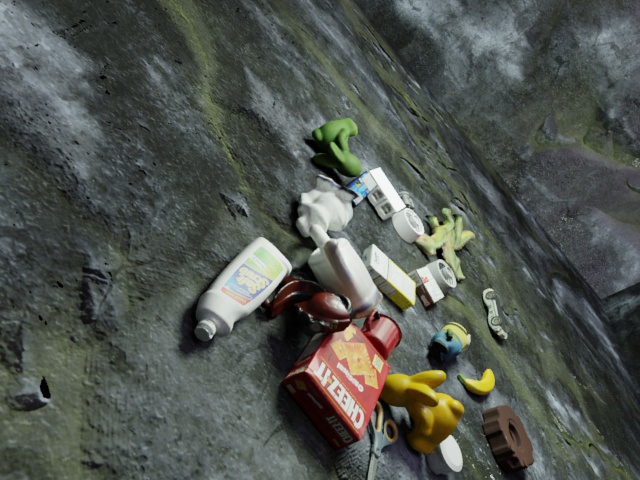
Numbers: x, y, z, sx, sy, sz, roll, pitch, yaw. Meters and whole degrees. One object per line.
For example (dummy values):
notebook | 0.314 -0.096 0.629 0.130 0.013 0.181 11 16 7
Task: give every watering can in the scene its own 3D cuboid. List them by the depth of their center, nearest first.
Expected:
watering can | 0.045 0.069 1.079 0.223 0.104 0.348 58 -2 -6

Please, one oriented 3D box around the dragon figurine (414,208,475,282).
dragon figurine | 0.465 0.031 1.820 0.407 0.121 0.247 21 60 -40

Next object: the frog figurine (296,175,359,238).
frog figurine | 0.004 -0.064 1.266 0.136 0.121 0.162 36 69 -13
